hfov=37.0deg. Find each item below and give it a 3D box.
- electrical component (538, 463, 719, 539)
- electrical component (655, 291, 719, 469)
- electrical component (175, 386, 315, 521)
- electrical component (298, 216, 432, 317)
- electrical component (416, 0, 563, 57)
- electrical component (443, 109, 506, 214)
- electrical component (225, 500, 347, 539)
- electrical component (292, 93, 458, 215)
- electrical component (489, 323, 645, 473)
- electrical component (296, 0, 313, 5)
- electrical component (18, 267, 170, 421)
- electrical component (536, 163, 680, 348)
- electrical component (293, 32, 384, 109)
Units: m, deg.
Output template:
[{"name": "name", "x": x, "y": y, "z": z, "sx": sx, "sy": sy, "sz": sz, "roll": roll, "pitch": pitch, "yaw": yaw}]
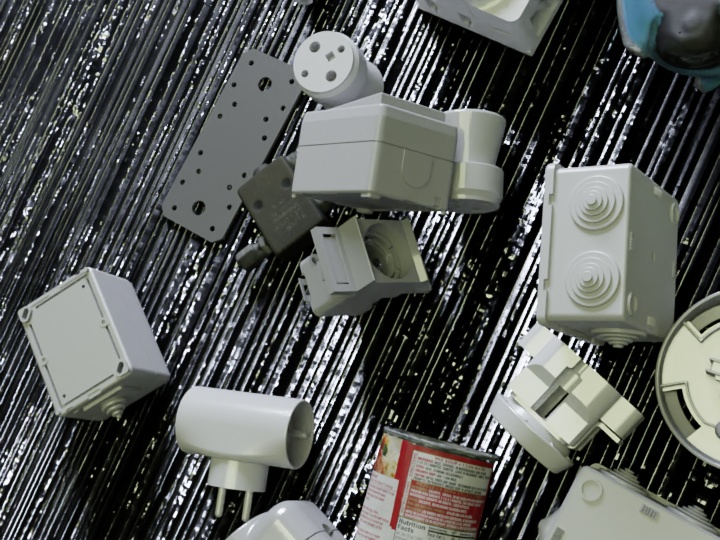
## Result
[{"name": "electrical component", "x": 0.143, "y": 0.163, "z": 0.583, "sx": 0.100, "sy": 0.048, "sz": 0.099, "roll": 27, "pitch": 88, "yaw": 24}, {"name": "electrical component", "x": 0.208, "y": 0.059, "z": 0.570, "sx": 0.099, "sy": 0.064, "sz": 0.099, "roll": -4, "pitch": 77, "yaw": 20}, {"name": "electrical component", "x": -0.074, "y": 0.116, "z": 0.675, "sx": 0.077, "sy": 0.044, "sz": 0.079, "roll": 4, "pitch": 81, "yaw": 21}, {"name": "electrical component", "x": 0.000, "y": 0.000, "z": 0.657, "sx": 0.064, "sy": 0.081, "sz": 0.042, "roll": -35, "pitch": 65, "yaw": 42}, {"name": "electrical component", "x": 0.100, "y": -0.226, "z": 0.671, "sx": 0.089, "sy": 0.062, "sz": 0.150, "roll": 29, "pitch": 90, "yaw": 23}, {"name": "electrical component", "x": 0.066, "y": -0.066, "z": 0.660, "sx": 0.045, "sy": 0.045, "sz": 0.055, "roll": 0, "pitch": 80, "yaw": 21}, {"name": "electrical component", "x": -0.054, "y": 0.187, "z": 0.648, "sx": 0.095, "sy": 0.054, "sz": 0.059, "roll": -48, "pitch": 67, "yaw": 6}, {"name": "electrical component", "x": 0.005, "y": -0.069, "z": 0.650, "sx": 0.096, "sy": 0.062, "sz": 0.061, "roll": 5, "pitch": 85, "yaw": 53}, {"name": "electrical component", "x": 0.111, "y": 0.077, "z": 0.607, "sx": 0.057, "sy": 0.058, "sz": 0.078, "roll": -47, "pitch": 67, "yaw": 3}, {"name": "electrical component", "x": -0.036, "y": -0.212, "z": 0.735, "sx": 0.035, "sy": 0.035, "sz": 0.061, "roll": 1, "pitch": 81, "yaw": 21}, {"name": "electrical component", "x": -0.172, "y": 0.056, "z": 0.716, "sx": 0.062, "sy": 0.061, "sz": 0.096, "roll": -31, "pitch": 70, "yaw": 12}, {"name": "electrical component", "x": 0.139, "y": -0.007, "z": 0.592, "sx": 0.048, "sy": 0.100, "sz": 0.099, "roll": -1, "pitch": 78, "yaw": 34}, {"name": "electrical component", "x": -0.014, "y": -0.125, "z": 0.697, "sx": 0.045, "sy": 0.055, "sz": 0.045, "roll": -4, "pitch": 78, "yaw": 19}]
